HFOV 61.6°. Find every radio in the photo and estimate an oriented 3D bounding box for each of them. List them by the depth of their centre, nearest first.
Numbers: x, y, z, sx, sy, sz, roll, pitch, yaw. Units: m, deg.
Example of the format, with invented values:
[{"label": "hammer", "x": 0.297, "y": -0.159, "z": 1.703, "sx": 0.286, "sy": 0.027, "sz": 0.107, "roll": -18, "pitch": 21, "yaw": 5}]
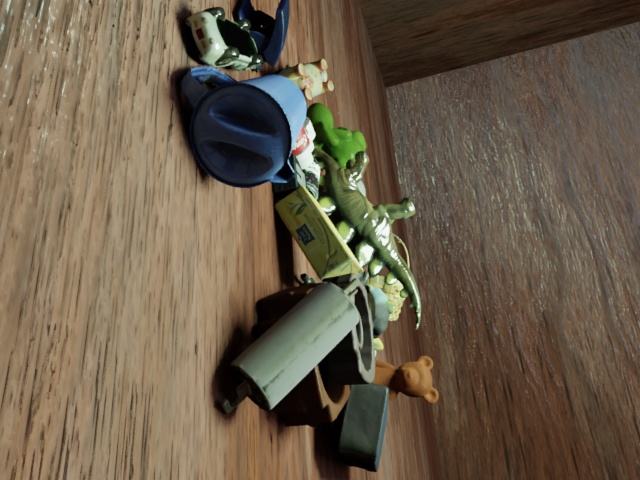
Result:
[{"label": "radio", "x": 0.085, "y": 0.354, "z": 1.010, "sx": 0.229, "sy": 0.073, "sz": 0.131, "roll": 75, "pitch": 27, "yaw": -61}]

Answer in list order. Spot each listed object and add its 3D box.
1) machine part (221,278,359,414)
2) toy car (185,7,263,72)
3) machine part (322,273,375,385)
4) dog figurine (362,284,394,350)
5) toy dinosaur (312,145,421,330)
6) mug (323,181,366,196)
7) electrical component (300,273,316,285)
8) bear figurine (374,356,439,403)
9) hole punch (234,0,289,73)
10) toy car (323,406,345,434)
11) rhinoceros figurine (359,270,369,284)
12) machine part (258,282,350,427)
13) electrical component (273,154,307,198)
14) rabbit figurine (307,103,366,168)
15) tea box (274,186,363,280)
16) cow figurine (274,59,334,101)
[{"label": "machine part", "x": -0.030, "y": 0.133, "z": 0.689, "sx": 0.243, "sy": 0.079, "sz": 0.079, "roll": -41, "pitch": 128, "yaw": -28}, {"label": "toy car", "x": -0.139, "y": -0.297, "z": 0.811, "sx": 0.202, "sy": 0.056, "sz": 0.073, "roll": -52, "pitch": 123, "yaw": -73}, {"label": "machine part", "x": 0.044, "y": 0.141, "z": 0.839, "sx": 0.179, "sy": 0.056, "sz": 0.179, "roll": -10, "pitch": 90, "yaw": -76}, {"label": "dog figurine", "x": 0.095, "y": 0.173, "z": 1.126, "sx": 0.219, "sy": 0.192, "sz": 0.108, "roll": 25, "pitch": 48, "yaw": -54}, {"label": "toy dinosaur", "x": 0.099, "y": -0.030, "z": 1.164, "sx": 0.471, "sy": 0.198, "sz": 0.105, "roll": 50, "pitch": -22, "yaw": 9}, {"label": "mug", "x": 0.052, "y": -0.111, "z": 1.279, "sx": 0.107, "sy": 0.081, "sz": 0.109, "roll": -32, "pitch": 156, "yaw": -44}, {"label": "electrical component", "x": -0.011, "y": 0.117, "z": 1.017, "sx": 0.078, "sy": 0.045, "sz": 0.102, "roll": 55, "pitch": -4, "yaw": 33}, {"label": "bear figurine", "x": 0.157, "y": 0.313, "z": 1.197, "sx": 0.131, "sy": 0.196, "sz": 0.120, "roll": 50, "pitch": 36, "yaw": -60}, {"label": "hole punch", "x": -0.093, "y": -0.390, "z": 0.993, "sx": 0.142, "sy": 0.092, "sz": 0.115, "roll": -90, "pitch": 166, "yaw": -46}, {"label": "toy car", "x": 0.037, "y": 0.293, "z": 1.041, "sx": 0.202, "sy": 0.053, "sz": 0.089, "roll": -45, "pitch": 143, "yaw": -71}, {"label": "rhinoceros figurine", "x": 0.065, "y": 0.062, "z": 1.267, "sx": 0.112, "sy": 0.073, "sz": 0.190, "roll": -56, "pitch": 151, "yaw": -32}, {"label": "machine part", "x": -0.021, "y": 0.174, "z": 0.846, "sx": 0.201, "sy": 0.087, "sz": 0.201, "roll": -10, "pitch": 91, "yaw": -75}, {"label": "electrical component", "x": -0.062, "y": -0.118, "z": 0.983, "sx": 0.119, "sy": 0.048, "sz": 0.075, "roll": 53, "pitch": 29, "yaw": -63}, {"label": "rabbit figurine", "x": 0.013, "y": -0.243, "z": 1.296, "sx": 0.170, "sy": 0.121, "sz": 0.159, "roll": 55, "pitch": 29, "yaw": -17}, {"label": "tea box", "x": -0.002, "y": -0.003, "z": 0.959, "sx": 0.170, "sy": 0.068, "sz": 0.098, "roll": 56, "pitch": 5, "yaw": 26}, {"label": "cow figurine", "x": -0.043, "y": -0.320, "z": 1.102, "sx": 0.195, "sy": 0.127, "sz": 0.085, "roll": -45, "pitch": 124, "yaw": -56}]
